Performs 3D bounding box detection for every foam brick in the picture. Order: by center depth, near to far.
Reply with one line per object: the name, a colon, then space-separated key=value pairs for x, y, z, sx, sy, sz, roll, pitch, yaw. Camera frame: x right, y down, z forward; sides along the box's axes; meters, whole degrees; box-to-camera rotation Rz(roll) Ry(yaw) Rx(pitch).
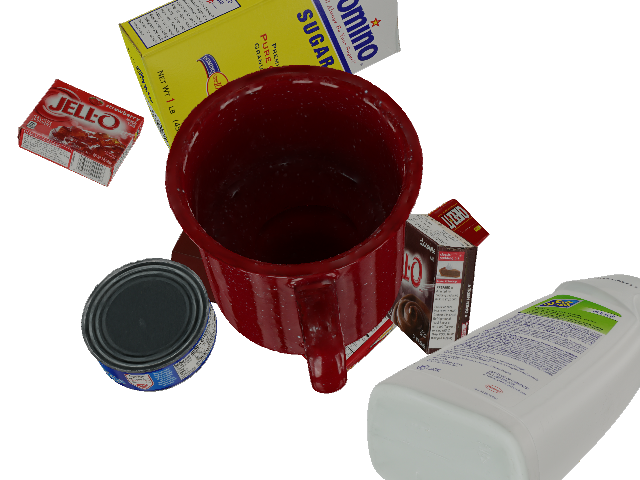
foam brick: x=-0.113 y=0.028 z=1.105 sx=0.078 sy=0.051 sz=0.053 roll=16 pitch=32 yaw=4

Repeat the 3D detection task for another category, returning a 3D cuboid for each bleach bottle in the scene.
bleach bottle: x=0.141 y=0.073 z=0.612 sx=0.103 sy=0.068 sz=0.250 roll=18 pitch=28 yaw=39

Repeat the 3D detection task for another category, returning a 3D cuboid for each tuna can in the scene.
tuna can: x=-0.113 y=0.056 z=0.711 sx=0.086 sy=0.086 sz=0.034 roll=0 pitch=-33 yaw=10

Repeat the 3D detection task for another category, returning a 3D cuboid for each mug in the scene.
mug: x=-0.005 y=0.003 z=0.410 sx=0.093 sy=0.117 sz=0.081 roll=-12 pitch=-31 yaw=-3

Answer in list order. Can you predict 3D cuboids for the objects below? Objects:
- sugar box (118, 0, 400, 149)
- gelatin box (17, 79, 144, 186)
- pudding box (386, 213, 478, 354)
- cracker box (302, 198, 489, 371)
sugar box: x=-0.033 y=-0.131 z=0.694 sx=0.176 sy=0.048 sz=0.093 roll=-26 pitch=-37 yaw=-11
gelatin box: x=-0.213 y=-0.097 z=0.950 sx=0.089 sy=0.073 sz=0.030 roll=25 pitch=-43 yaw=-3
pudding box: x=0.087 y=0.032 z=0.876 sx=0.039 sy=0.090 sz=0.114 roll=-1 pitch=15 yaw=-18
cracker box: x=0.084 y=0.058 z=1.270 sx=0.214 sy=0.072 sz=0.164 roll=-48 pitch=-9 yaw=32
